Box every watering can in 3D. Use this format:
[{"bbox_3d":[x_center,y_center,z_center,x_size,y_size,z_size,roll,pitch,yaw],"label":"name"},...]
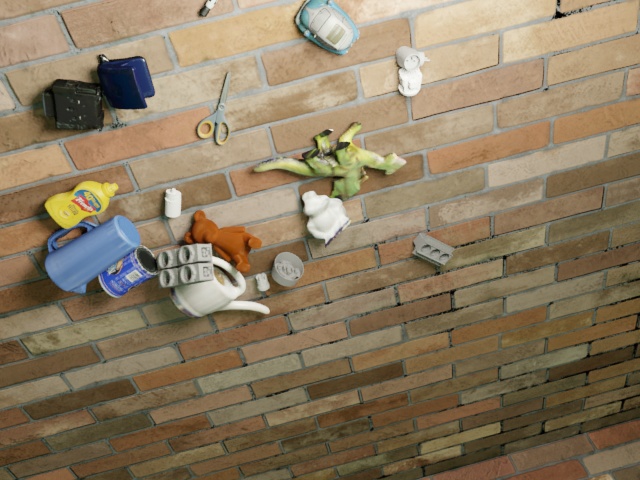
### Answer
[{"bbox_3d":[-0.328,0.182,1.642,0.223,0.106,0.341,-29,128,10],"label":"watering can"}]

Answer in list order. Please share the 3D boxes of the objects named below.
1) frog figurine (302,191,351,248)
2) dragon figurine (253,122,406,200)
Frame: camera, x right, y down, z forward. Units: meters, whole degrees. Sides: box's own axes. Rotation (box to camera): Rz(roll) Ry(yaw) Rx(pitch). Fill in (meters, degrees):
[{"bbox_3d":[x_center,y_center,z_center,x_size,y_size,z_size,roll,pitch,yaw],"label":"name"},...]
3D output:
[{"bbox_3d":[0.005,-0.078,1.549,0.159,0.125,0.135,44,121,-2],"label":"frog figurine"},{"bbox_3d":[0.039,-0.193,1.476,0.409,0.125,0.237,-16,134,10],"label":"dragon figurine"}]
